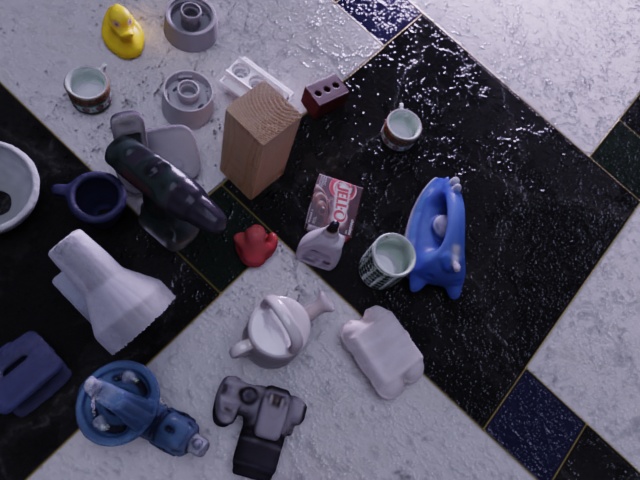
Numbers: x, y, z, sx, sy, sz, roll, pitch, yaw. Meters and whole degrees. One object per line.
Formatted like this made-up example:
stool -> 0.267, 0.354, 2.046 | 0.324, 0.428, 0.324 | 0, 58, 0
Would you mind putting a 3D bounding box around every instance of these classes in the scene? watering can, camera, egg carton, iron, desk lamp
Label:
watering can -> -0.060, 0.135, 0.905 | 0.101, 0.194, 0.173 | 39, 67, 4
camera -> -0.103, 0.294, 0.886 | 0.143, 0.100, 0.137 | 18, 67, -6
egg carton -> 0.109, 0.193, 0.990 | 0.107, 0.069, 0.150 | -32, 80, -21
iron -> 0.232, -0.029, 1.062 | 0.119, 0.141, 0.258 | 10, 68, -9
desk lamp -> -0.319, 0.077, 0.855 | 0.203, 0.213, 0.118 | 43, 67, 5

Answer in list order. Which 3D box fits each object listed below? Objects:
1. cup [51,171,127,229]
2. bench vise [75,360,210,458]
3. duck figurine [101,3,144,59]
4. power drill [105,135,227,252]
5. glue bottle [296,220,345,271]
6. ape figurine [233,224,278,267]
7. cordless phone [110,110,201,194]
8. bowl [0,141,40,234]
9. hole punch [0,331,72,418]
cup -> -0.380, -0.058, 0.956 | 0.118, 0.095, 0.092 | 11, 68, -9
bench vise -> -0.250, 0.234, 0.809 | 0.207, 0.219, 0.121 | 12, 68, -8
duck figurine -> -0.380, -0.412, 1.093 | 0.078, 0.086, 0.104 | -21, 76, -19
power drill -> -0.243, -0.060, 0.927 | 0.229, 0.208, 0.076 | 39, 67, 4
glue bottle -> 0.009, 0.004, 0.981 | 0.078, 0.173, 0.037 | 22, 67, -4
ape figurine -> -0.112, 0.003, 0.997 | 0.078, 0.092, 0.076 | 19, 67, -5
cordless phone -> -0.279, -0.162, 0.969 | 0.148, 0.185, 0.094 | -21, 76, -19
bowl -> -0.540, -0.073, 0.935 | 0.167, 0.074, 0.167 | 4, 69, -11
hole punch -> -0.444, 0.197, 0.848 | 0.101, 0.091, 0.109 | 44, 67, 5
